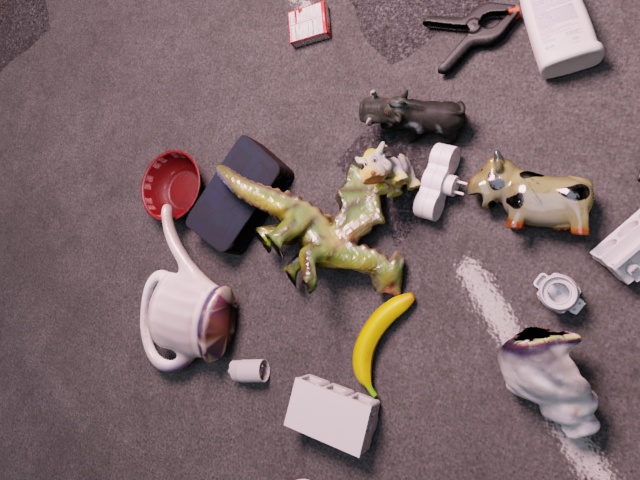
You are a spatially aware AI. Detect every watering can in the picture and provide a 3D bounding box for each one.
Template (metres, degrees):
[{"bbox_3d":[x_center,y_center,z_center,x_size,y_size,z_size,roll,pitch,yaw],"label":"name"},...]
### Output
[{"bbox_3d":[-0.275,0.109,1.059,0.225,0.104,0.347,10,93,24],"label":"watering can"}]

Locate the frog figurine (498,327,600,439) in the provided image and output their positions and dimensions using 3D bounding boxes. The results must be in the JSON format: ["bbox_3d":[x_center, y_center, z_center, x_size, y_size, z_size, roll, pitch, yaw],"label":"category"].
[{"bbox_3d":[0.342,0.221,0.775,0.136,0.123,0.160,-16,84,55],"label":"frog figurine"}]

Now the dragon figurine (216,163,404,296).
[{"bbox_3d":[0.003,-0.049,0.967,0.244,0.120,0.414,-34,76,-10],"label":"dragon figurine"}]
